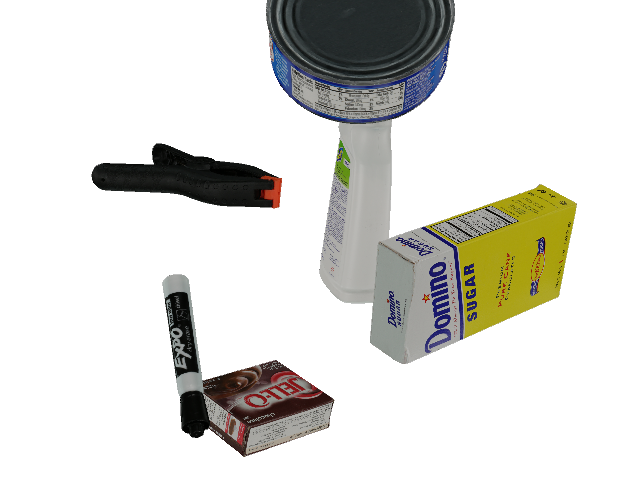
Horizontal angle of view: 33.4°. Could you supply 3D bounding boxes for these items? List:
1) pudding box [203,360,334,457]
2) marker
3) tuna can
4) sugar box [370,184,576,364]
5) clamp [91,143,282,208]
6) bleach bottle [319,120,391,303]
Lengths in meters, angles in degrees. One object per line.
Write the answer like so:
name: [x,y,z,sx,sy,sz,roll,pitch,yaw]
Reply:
pudding box: [-0.057,0.162,1.042,0.113,0.039,0.090,-13,29,-41]
marker: [-0.091,0.077,0.719,0.020,0.121,0.020,-9,-36,-7]
tuna can: [0.018,-0.097,0.496,0.086,0.086,0.034,0,-30,1]
sugar box: [0.120,0.024,0.829,0.175,0.093,0.048,-21,37,-35]
clamp: [-0.122,-0.057,0.988,0.172,0.039,0.120,12,26,29]
bleach bottle: [0.049,-0.060,1.233,0.068,0.251,0.103,-2,23,-20]
